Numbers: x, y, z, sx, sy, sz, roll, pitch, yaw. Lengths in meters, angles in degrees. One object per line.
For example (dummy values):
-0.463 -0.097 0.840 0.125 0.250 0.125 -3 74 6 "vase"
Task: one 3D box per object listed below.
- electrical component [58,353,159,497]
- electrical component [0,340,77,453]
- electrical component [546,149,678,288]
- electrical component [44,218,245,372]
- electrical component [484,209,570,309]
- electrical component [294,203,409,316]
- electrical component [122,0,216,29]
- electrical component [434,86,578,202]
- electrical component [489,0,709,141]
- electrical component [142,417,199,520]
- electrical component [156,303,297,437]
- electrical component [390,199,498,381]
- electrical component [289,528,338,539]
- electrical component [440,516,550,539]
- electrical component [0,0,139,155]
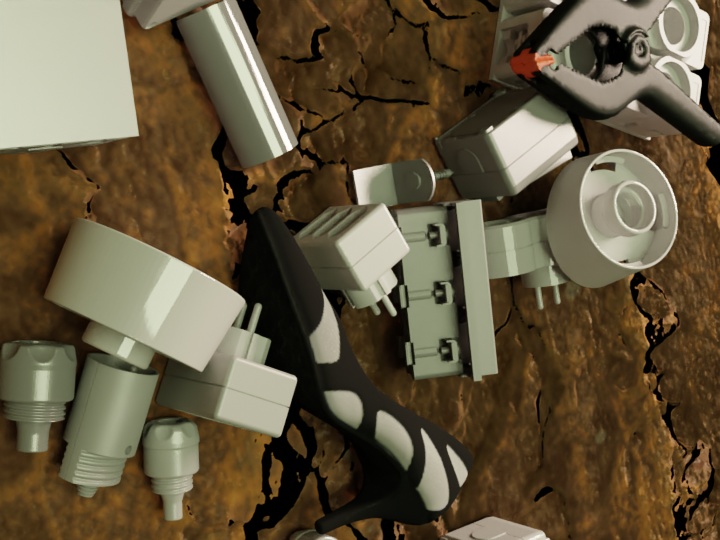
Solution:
-0.151 0.094 0.633 0.043 0.043 0.081 16 92 -34 "electrical component"
-0.185 0.072 0.611 0.043 0.043 0.062 4 90 -35 "electrical component"
0.186 -0.039 0.804 0.099 0.064 0.099 5 78 -25 "electrical component"
-0.127 0.022 0.614 0.108 0.108 0.060 31 79 -31 "electrical component"
0.142 -0.007 0.831 0.138 0.052 0.073 -13 98 -34 "electrical component"
0.000 0.000 0.725 0.047 0.066 0.076 -41 113 -27 "electrical component"
-0.093 -0.200 0.645 0.113 0.078 0.057 -33 93 -30 "electrical component"
0.116 -0.097 0.806 0.096 0.062 0.061 -38 111 -28 "electrical component"
0.200 -0.181 0.865 0.186 0.060 0.105 13 83 -34 "electrical component"
-0.116 0.123 0.664 0.035 0.035 0.061 -4 95 -35 "electrical component"
-0.078 0.056 0.661 0.047 0.083 0.075 23 78 -33 "electrical component"
0.056 0.014 0.761 0.063 0.079 0.121 -7 95 -6 "electrical component"
-0.024 0.193 0.713 0.035 0.061 0.035 0 90 -35 "electrical component"
0.107 0.240 0.804 0.061 0.062 0.096 -12 97 -34 "electrical component"
-0.186 -0.142 0.596 0.089 0.062 0.150 -11 97 -34 "electrical component"
